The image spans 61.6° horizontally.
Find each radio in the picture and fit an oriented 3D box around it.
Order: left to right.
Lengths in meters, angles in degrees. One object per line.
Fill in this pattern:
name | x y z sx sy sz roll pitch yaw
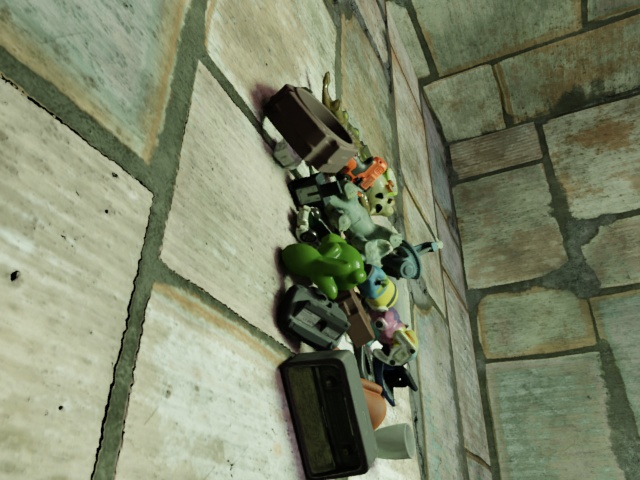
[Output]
radio | 0.020 0.325 1.011 0.073 0.131 0.229 -19 95 -70

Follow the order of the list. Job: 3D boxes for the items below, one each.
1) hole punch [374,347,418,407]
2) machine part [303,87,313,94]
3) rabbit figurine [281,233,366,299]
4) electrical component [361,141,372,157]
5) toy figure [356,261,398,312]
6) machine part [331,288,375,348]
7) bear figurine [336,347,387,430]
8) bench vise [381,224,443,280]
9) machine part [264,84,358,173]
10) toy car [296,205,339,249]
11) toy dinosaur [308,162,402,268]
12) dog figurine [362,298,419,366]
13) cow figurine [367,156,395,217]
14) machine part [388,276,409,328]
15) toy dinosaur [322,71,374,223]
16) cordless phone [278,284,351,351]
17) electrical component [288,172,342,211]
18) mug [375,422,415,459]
hole punch | 0.193 0.380 1.482 0.116 0.092 0.142 43 -11 52
machine part | -0.037 -0.328 1.379 0.084 0.039 0.139 19 61 -58
rabbit figurine | 0.001 0.061 1.125 0.170 0.121 0.159 12 19 -35
electrical component | 0.137 -0.276 1.768 0.078 0.045 0.102 -57 133 -23
toy figure | 0.142 0.116 1.348 0.082 0.089 0.180 57 -1 44
machine part | 0.074 0.165 1.269 0.179 0.056 0.179 63 6 -12
bear figurine | 0.044 0.320 1.135 0.196 0.132 0.120 42 68 -8
bench vise | 0.244 0.053 1.561 0.128 0.241 0.224 68 -20 -3
machine part | -0.015 -0.251 1.218 0.201 0.087 0.201 49 20 11
toy car | -0.003 -0.004 1.252 0.201 0.056 0.073 49 41 -47
toy dinosaur | 0.074 -0.056 1.383 0.404 0.131 0.192 54 -14 -21
dog figurine | 0.191 0.224 1.476 0.191 0.108 0.219 37 27 -1
cow figurine | 0.169 -0.152 1.697 0.194 0.127 0.085 53 28 -17
machine part | 0.230 0.191 1.670 0.079 0.079 0.243 42 41 -55
toy dinosaur | 0.080 -0.242 1.527 0.198 0.105 0.470 -33 111 -69
cordless phone | -0.019 0.132 1.115 0.146 0.088 0.184 33 17 -23
electrical component | -0.006 -0.114 1.222 0.074 0.119 0.048 66 24 -17
mug | 0.173 0.489 1.321 0.109 0.107 0.080 -47 121 -69
